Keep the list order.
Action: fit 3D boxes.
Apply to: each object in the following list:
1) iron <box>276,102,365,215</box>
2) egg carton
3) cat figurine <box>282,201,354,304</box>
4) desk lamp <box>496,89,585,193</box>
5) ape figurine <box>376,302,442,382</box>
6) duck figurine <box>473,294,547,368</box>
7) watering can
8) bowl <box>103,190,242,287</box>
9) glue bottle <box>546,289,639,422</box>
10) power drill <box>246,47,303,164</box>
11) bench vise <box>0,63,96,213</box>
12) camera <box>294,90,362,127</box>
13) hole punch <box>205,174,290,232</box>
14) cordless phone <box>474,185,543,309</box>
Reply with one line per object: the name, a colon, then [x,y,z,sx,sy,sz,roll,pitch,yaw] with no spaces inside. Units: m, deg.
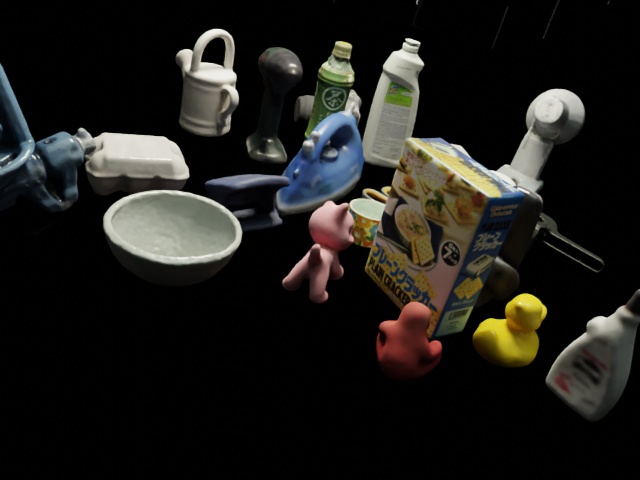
iron: [0.003,-0.149,0.992,0.118,0.141,0.259,23,32,13]
egg carton: [-0.282,-0.115,0.883,0.151,0.069,0.107,-1,34,-25]
cat figurine: [0.007,0.003,0.770,0.067,0.118,0.128,20,31,9]
desk lamp: [0.474,-0.214,1.231,0.117,0.213,0.204,29,33,22]
ape figurine: [0.104,0.112,0.661,0.077,0.092,0.076,32,35,26]
duck figurine: [0.250,0.109,0.734,0.105,0.086,0.077,-8,38,-34]
watering can: [-0.219,-0.311,1.107,0.172,0.194,0.101,22,32,12]
bowl: [-0.185,0.008,0.720,0.167,0.075,0.167,11,31,-6]
glue bottle: [0.328,0.125,0.657,0.037,0.173,0.078,-14,41,-39]
power drill: [-0.082,-0.255,1.060,0.076,0.208,0.229,4,32,-17]
bench vise: [-0.394,-0.135,0.720,0.121,0.220,0.208,24,32,15]
camera: [0.013,-0.295,1.273,0.137,0.101,0.143,5,32,-17]
hole punch: [-0.114,-0.072,0.866,0.109,0.091,0.100,-12,40,-37]
cordless phone: [0.236,-0.010,0.826,0.147,0.185,0.094,34,36,29]
